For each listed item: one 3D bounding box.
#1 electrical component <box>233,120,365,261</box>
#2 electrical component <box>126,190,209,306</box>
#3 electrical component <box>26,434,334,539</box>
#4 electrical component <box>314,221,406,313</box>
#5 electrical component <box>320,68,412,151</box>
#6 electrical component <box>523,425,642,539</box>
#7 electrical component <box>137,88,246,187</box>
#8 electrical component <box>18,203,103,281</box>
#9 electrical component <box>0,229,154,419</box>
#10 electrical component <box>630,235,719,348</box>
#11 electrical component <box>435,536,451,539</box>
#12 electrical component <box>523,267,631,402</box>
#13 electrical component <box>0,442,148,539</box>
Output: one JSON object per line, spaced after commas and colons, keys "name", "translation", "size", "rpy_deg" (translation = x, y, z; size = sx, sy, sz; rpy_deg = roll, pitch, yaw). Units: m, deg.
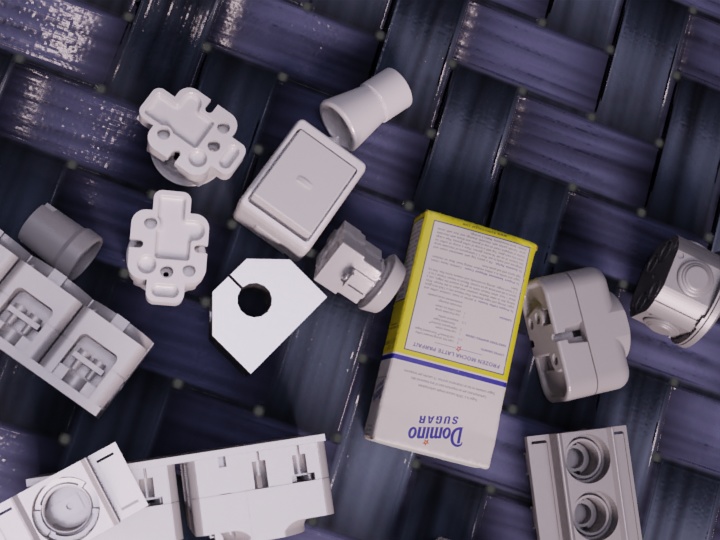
{"name": "electrical component", "translation": [-0.041, -0.064, 0.795], "size": [0.062, 0.061, 0.096], "rpy_deg": [36, 76, -5]}
{"name": "electrical component", "translation": [-0.138, -0.012, 0.768], "size": [0.058, 0.057, 0.078], "rpy_deg": [5, 80, -11]}
{"name": "electrical component", "translation": [-0.119, 0.154, 0.719], "size": [0.186, 0.105, 0.060], "rpy_deg": [-7, 82, -13]}
{"name": "electrical component", "translation": [0.000, 0.000, 0.797], "size": [0.055, 0.066, 0.048], "rpy_deg": [34, 110, -13]}
{"name": "electrical component", "translation": [0.007, -0.126, 0.827], "size": [0.065, 0.044, 0.044], "rpy_deg": [-35, 90, -20]}
{"name": "electrical component", "translation": [0.163, 0.180, 0.798], "size": [0.079, 0.063, 0.121], "rpy_deg": [-4, 82, -13]}
{"name": "electrical component", "translation": [-0.124, -0.093, 0.784], "size": [0.078, 0.057, 0.058], "rpy_deg": [35, 76, -5]}
{"name": "electrical component", "translation": [-0.213, -0.020, 0.762], "size": [0.046, 0.040, 0.040], "rpy_deg": [37, 75, 1]}
{"name": "electrical component", "translation": [-0.219, 0.031, 0.726], "size": [0.150, 0.089, 0.061], "rpy_deg": [36, 75, -5]}
{"name": "electrical component", "translation": [0.251, 0.016, 0.836], "size": [0.051, 0.080, 0.080], "rpy_deg": [26, 77, -2]}
{"name": "electrical component", "translation": [0.067, 0.248, 0.771], "size": [0.059, 0.054, 0.095], "rpy_deg": [-36, 90, -15]}
{"name": "electrical component", "translation": [0.167, 0.049, 0.825], "size": [0.059, 0.054, 0.095], "rpy_deg": [-11, 83, -14]}
{"name": "electrical component", "translation": [-0.169, 0.137, 0.622], "size": [0.081, 0.064, 0.042], "rpy_deg": [-27, 89, -14]}
